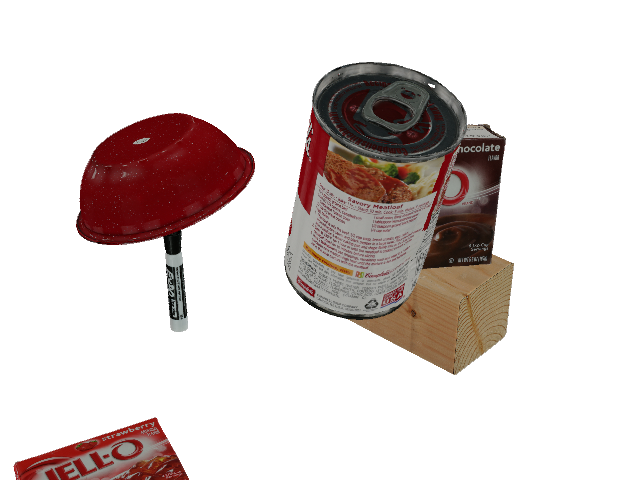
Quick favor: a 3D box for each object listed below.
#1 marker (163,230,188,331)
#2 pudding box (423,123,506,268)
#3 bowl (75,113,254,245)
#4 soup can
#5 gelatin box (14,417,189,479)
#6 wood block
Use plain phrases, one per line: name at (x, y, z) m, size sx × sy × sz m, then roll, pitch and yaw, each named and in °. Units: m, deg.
marker at (-0.150, 0.039, 1.105) m, size 0.020 × 0.121 × 0.020 m, roll 0°, pitch 28°, yaw 0°
pudding box at (0.059, -0.028, 0.693) m, size 0.113 × 0.090 × 0.039 m, roll -5°, pitch 26°, yaw -15°
bowl at (-0.139, -0.062, 0.897) m, size 0.162 × 0.055 × 0.162 m, roll -15°, pitch 29°, yaw 8°
soup can at (0.023, -0.021, 0.492) m, size 0.068 × 0.102 × 0.068 m, roll 6°, pitch 43°, yaw -6°
gelatin box at (-0.124, 0.142, 0.609) m, size 0.089 × 0.030 × 0.073 m, roll -15°, pitch 27°, yaw -19°
wood block at (0.079, 0.038, 1.068) m, size 0.206 × 0.091 × 0.090 m, roll 26°, pitch 40°, yaw 35°
